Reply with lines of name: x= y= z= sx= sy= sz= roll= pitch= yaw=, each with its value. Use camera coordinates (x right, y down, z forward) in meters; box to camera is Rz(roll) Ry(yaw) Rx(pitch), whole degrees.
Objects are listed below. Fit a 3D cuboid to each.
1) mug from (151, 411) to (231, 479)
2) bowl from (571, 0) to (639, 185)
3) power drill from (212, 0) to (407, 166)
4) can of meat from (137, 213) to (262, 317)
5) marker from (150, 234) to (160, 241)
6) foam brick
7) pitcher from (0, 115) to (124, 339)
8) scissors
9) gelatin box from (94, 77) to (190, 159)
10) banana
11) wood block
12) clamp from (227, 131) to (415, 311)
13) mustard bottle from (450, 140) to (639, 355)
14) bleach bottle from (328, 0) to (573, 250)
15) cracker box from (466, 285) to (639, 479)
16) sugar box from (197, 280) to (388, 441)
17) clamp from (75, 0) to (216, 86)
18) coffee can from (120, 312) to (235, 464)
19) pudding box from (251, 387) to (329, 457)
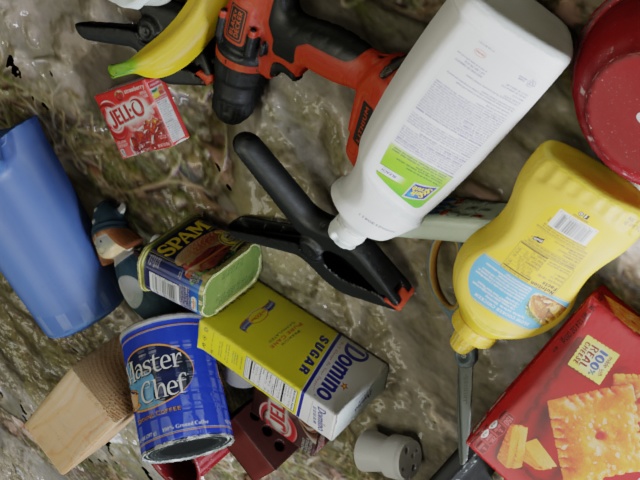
mug: x=-0.147 y=0.228 z=1.257 sx=0.093 sy=0.081 sz=0.117 roll=38 pitch=136 yaw=17
bowl: x=0.234 y=-0.093 z=0.723 sx=0.162 sy=0.055 sz=0.162 roll=23 pitch=130 yaw=30
power drill: x=-0.013 y=-0.137 z=0.912 sx=0.188 sy=0.057 sz=0.185 roll=36 pitch=137 yaw=18
can of meat: x=-0.121 y=0.026 z=1.086 sx=0.084 sy=0.101 sz=0.057 roll=24 pitch=131 yaw=26
marker: x=-0.135 y=0.022 z=1.157 sx=0.121 sy=0.020 sz=0.020 roll=23 pitch=130 yaw=30
foam brick: x=-0.071 y=0.223 z=1.210 sx=0.078 sy=0.052 sz=0.051 roll=51 pitch=138 yaw=1
pitcher: x=-0.330 y=-0.014 z=1.241 sx=0.145 sy=0.149 sz=0.243 roll=-19 pitch=107 yaw=31
scissors: x=0.140 y=0.087 z=0.905 sx=0.096 sy=0.016 sz=0.202 roll=-14 pitch=85 yaw=35
gelatin box: x=-0.184 y=-0.127 z=1.093 sx=0.089 sy=0.030 sz=0.073 roll=-7 pitch=112 yaw=44
banana: x=-0.105 y=-0.208 z=0.932 sx=0.037 sy=0.069 sz=0.198 roll=48 pitch=114 yaw=18
wood block: x=-0.292 y=0.213 z=1.372 sx=0.090 sy=0.090 sz=0.206 roll=51 pitch=139 yaw=4
clamp: x=-0.007 y=0.001 z=1.005 sx=0.210 sy=0.036 sz=0.165 roll=37 pitch=154 yaw=7
mustard bottle: x=0.159 y=0.021 z=0.823 sx=0.096 sy=0.058 sz=0.192 roll=29 pitch=122 yaw=-7
bleach bottle: x=0.076 y=-0.083 z=0.817 sx=0.102 sy=0.068 sz=0.251 roll=31 pitch=128 yaw=-13
cracker box: x=0.246 y=0.166 z=0.828 sx=0.214 sy=0.072 sz=0.164 roll=42 pitch=110 yaw=14
sugar box: x=-0.028 y=0.116 z=1.068 sx=0.176 sy=0.093 sz=0.048 roll=29 pitch=133 yaw=24
clamp: x=-0.164 y=-0.198 z=1.020 sx=0.171 sy=0.039 sz=0.120 roll=48 pitch=134 yaw=9
coffee can: x=-0.157 y=0.162 z=1.166 sx=0.103 sy=0.102 sz=0.140 roll=-39 pitch=58 yaw=48
pudding box: x=-0.025 y=0.165 z=1.138 sx=0.090 sy=0.039 sz=0.114 roll=32 pitch=134 yaw=23
